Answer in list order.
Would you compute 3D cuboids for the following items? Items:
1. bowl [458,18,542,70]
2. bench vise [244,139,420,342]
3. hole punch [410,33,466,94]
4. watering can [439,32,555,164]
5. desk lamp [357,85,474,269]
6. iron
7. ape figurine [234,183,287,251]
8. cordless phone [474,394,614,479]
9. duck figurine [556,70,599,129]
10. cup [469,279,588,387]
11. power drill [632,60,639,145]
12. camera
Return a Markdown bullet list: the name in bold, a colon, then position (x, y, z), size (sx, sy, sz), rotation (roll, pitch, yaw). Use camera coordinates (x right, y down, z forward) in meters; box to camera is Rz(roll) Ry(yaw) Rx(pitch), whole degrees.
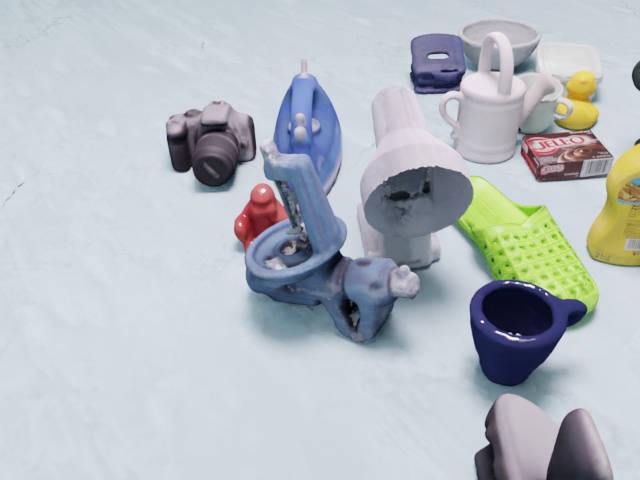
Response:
- **bowl**: position (0.371, -0.402, 1.198), size (0.167, 0.075, 0.167), rotation (-2, 39, 2)
- **bench vise**: position (0.008, -0.005, 0.625), size (0.207, 0.220, 0.121), rotation (5, 40, 10)
- **hole punch**: position (0.234, -0.349, 1.131), size (0.108, 0.091, 0.101), rotation (-2, 39, 1)
- **watering can**: position (0.277, -0.230, 0.901), size (0.173, 0.194, 0.100), rotation (-21, 42, -20)
- **desk lamp**: position (0.098, -0.062, 0.693), size (0.118, 0.214, 0.203), rotation (-6, 39, -3)
- **iron**: position (-0.024, -0.170, 0.891), size (0.118, 0.142, 0.258), rotation (-2, 39, 2)
- **ape figurine**: position (-0.076, -0.034, 0.767), size (0.077, 0.092, 0.076), rotation (6, 40, 12)
- **cordless phone**: position (0.179, 0.165, 0.434), size (0.094, 0.185, 0.147), rotation (-3, 39, 0)
- **duck figurine**: position (0.452, -0.250, 0.999), size (0.077, 0.086, 0.105), rotation (11, 41, 17)
- **cup**: position (0.206, 0.100, 0.582), size (0.118, 0.095, 0.091), rotation (-8, 40, -6)
- **power drill**: position (0.568, -0.229, 0.868), size (0.230, 0.209, 0.075), rotation (-15, 41, -14)
- **camera**: position (-0.180, -0.154, 0.913), size (0.143, 0.101, 0.136), rotation (-2, 39, 2)
